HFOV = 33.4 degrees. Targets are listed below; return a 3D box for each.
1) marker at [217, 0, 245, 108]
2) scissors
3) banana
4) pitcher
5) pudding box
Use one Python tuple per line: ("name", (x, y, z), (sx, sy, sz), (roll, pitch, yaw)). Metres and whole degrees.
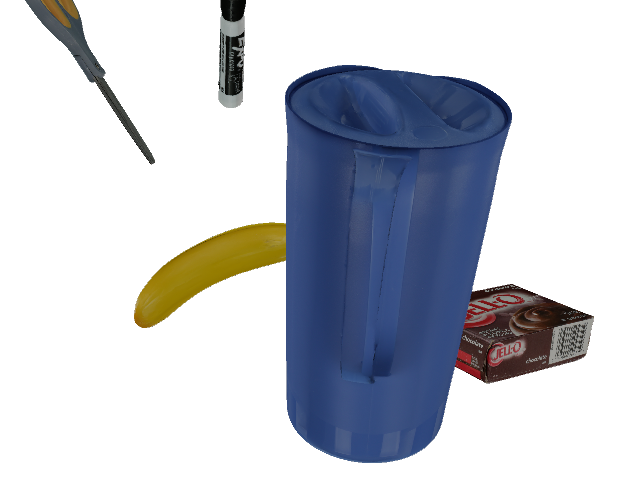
("marker", (-0.064, -0.141, 0.771), (0.020, 0.020, 0.121), (0, -32, -6))
("scissors", (-0.203, -0.163, 0.941), (0.016, 0.201, 0.096), (-30, 27, 11))
("banana", (-0.086, 0.026, 0.901), (0.198, 0.037, 0.069), (-20, -48, 16))
("pitcher", (0.036, 0.023, 0.671), (0.149, 0.243, 0.145), (-16, 35, -33))
("pudding box", (0.137, 0.069, 0.820), (0.113, 0.039, 0.090), (-6, 19, -35))
